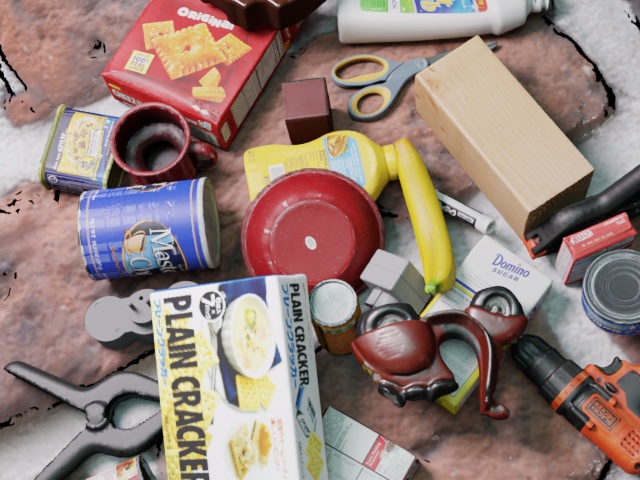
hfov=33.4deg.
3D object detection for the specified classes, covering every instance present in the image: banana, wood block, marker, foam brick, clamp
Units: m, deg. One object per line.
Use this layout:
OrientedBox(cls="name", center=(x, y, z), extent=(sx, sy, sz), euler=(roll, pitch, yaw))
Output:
OrientedBox(cls="banana", center=(0.118, -0.018, 1.161), extent=(0.037, 0.069, 0.198), euler=(-16, 59, 8))
OrientedBox(cls="wood block", center=(0.202, -0.114, 1.198), extent=(0.090, 0.090, 0.206), euler=(-34, 69, -7))
OrientedBox(cls="marker", center=(0.144, -0.040, 1.197), extent=(0.121, 0.020, 0.020), euler=(32, 75, 34))
OrientedBox(cls="foam brick", center=(-0.013, -0.147, 1.240), extent=(0.051, 0.078, 0.053), euler=(-7, 67, 4))
OrientedBox(cls="clamp", center=(0.300, -0.033, 1.146), extent=(0.171, 0.120, 0.039), euler=(-27, 61, 0))
OrientedBox(cls="clamp", center=(-0.244, 0.205, 1.156), extent=(0.210, 0.036, 0.164), euler=(-5, 69, 4))

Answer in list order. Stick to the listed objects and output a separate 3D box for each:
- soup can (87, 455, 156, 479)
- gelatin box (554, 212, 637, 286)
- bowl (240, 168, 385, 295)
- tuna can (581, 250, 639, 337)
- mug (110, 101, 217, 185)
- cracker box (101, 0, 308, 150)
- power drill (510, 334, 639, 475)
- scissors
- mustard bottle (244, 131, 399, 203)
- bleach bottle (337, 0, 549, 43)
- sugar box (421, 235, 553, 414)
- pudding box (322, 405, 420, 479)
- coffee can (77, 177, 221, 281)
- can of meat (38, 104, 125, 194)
OrientedBox(cls="soup can", center=(-0.221, 0.277, 1.111), extent=(0.102, 0.068, 0.068), euler=(-25, 69, -3))
OrientedBox(cls="gelatin box", center=(0.293, 0.010, 1.142), extent=(0.073, 0.089, 0.030), euler=(-23, 68, -3))
OrientedBox(cls="bowl", center=(-0.008, 0.001, 1.165), extent=(0.162, 0.055, 0.162), euler=(0, 93, 0))
OrientedBox(cls="tuna can", center=(0.313, 0.054, 1.098), extent=(0.086, 0.033, 0.086), euler=(-5, 63, 10))
OrientedBox(cls="mug", center=(-0.176, -0.100, 1.238), extent=(0.117, 0.081, 0.093), euler=(2, 70, 7))
OrientedBox(cls="cracker box", center=(-0.136, -0.238, 1.290), extent=(0.164, 0.072, 0.213), euler=(25, 73, 14))
OrientedBox(cls="power drill", center=(0.320, 0.122, 1.118), extent=(0.187, 0.057, 0.184), euler=(-42, 71, -8))
OrientedBox(cls="scissors", center=(0.113, -0.190, 1.275), extent=(0.202, 0.016, 0.096), euler=(-2, 71, 5))
OrientedBox(cls="mustard bottle", center=(0.014, -0.075, 1.220), extent=(0.191, 0.058, 0.096), euler=(-12, 71, 2))
OrientedBox(cls="bleach bottle", center=(0.146, -0.292, 1.286), extent=(0.251, 0.068, 0.102), euler=(-2, 70, 3))
OrientedBox(cls="sugar box", center=(0.163, 0.090, 1.151), extent=(0.093, 0.048, 0.176), euler=(37, 74, 19))
OrientedBox(cls="pudding box", center=(0.035, 0.239, 1.114), extent=(0.113, 0.039, 0.090), euler=(28, 75, 17))
OrientedBox(cls="coffee can", center=(-0.189, -0.012, 1.195), extent=(0.140, 0.103, 0.103), euler=(-6, 69, 4))
OrientedBox(cls="can of meat", center=(-0.275, -0.103, 1.263), extent=(0.084, 0.057, 0.102), euler=(10, 72, 8))
